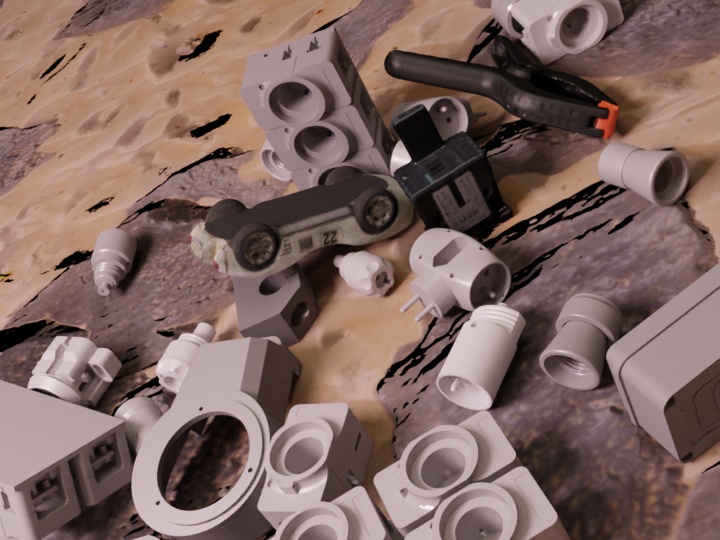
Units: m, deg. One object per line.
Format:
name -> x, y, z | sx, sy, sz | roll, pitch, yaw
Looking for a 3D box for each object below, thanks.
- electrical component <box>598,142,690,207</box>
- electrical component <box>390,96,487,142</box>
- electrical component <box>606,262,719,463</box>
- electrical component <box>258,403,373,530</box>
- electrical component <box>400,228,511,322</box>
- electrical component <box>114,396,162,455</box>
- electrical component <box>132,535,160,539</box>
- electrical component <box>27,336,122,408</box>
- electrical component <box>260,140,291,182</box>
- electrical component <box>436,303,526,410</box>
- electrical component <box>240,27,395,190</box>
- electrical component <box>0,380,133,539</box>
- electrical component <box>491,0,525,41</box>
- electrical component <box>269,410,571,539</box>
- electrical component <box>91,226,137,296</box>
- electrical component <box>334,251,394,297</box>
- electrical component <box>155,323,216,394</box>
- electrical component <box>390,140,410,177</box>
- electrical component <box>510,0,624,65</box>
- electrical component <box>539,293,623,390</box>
electrical component -> 0.223, -0.079, 0.857 | 0.044, 0.044, 0.065 | -43, 36, -14
electrical component -> 0.079, -0.139, 1.000 | 0.079, 0.043, 0.077 | -12, 9, -22
electrical component -> 0.221, 0.056, 0.686 | 0.113, 0.078, 0.057 | -36, 43, -7
electrical component -> -0.032, 0.143, 0.771 | 0.050, 0.055, 0.089 | -6, 45, 27
electrical component -> 0.067, 0.011, 0.857 | 0.079, 0.043, 0.077 | -42, 40, -13
electrical component -> -0.176, 0.133, 0.886 | 0.040, 0.040, 0.046 | -40, 46, -10
electrical component -> -0.153, 0.232, 0.758 | 0.080, 0.051, 0.080 | -17, 41, 16
electrical component -> -0.260, 0.098, 0.961 | 0.078, 0.058, 0.057 | 0, 46, 32
electrical component -> -0.067, -0.122, 1.079 | 0.066, 0.048, 0.055 | 12, 48, 40
electrical component -> 0.092, 0.058, 0.792 | 0.043, 0.043, 0.081 | 5, 51, 36
electrical component -> -0.035, -0.133, 0.987 | 0.089, 0.150, 0.061 | -15, 41, 19
electrical component -> -0.286, 0.154, 0.883 | 0.186, 0.060, 0.105 | 9, 27, 38
electrical component -> 0.195, -0.290, 1.084 | 0.138, 0.052, 0.073 | -28, 39, 2
electrical component -> 0.030, 0.182, 0.688 | 0.186, 0.060, 0.105 | -31, 39, 0
electrical component -> -0.249, -0.007, 1.076 | 0.040, 0.040, 0.078 | -16, 42, 18
electrical component -> 0.000, 0.000, 0.918 | 0.035, 0.035, 0.061 | -46, 39, -17
electrical component -> -0.145, 0.074, 0.924 | 0.043, 0.043, 0.062 | 0, 47, 32
electrical component -> 0.060, -0.093, 0.955 | 0.065, 0.044, 0.044 | 16, 56, 20
electrical component -> 0.201, -0.244, 1.034 | 0.089, 0.050, 0.055 | -29, 39, 2
electrical component -> 0.157, 0.050, 0.758 | 0.045, 0.045, 0.055 | 6, 51, 36
